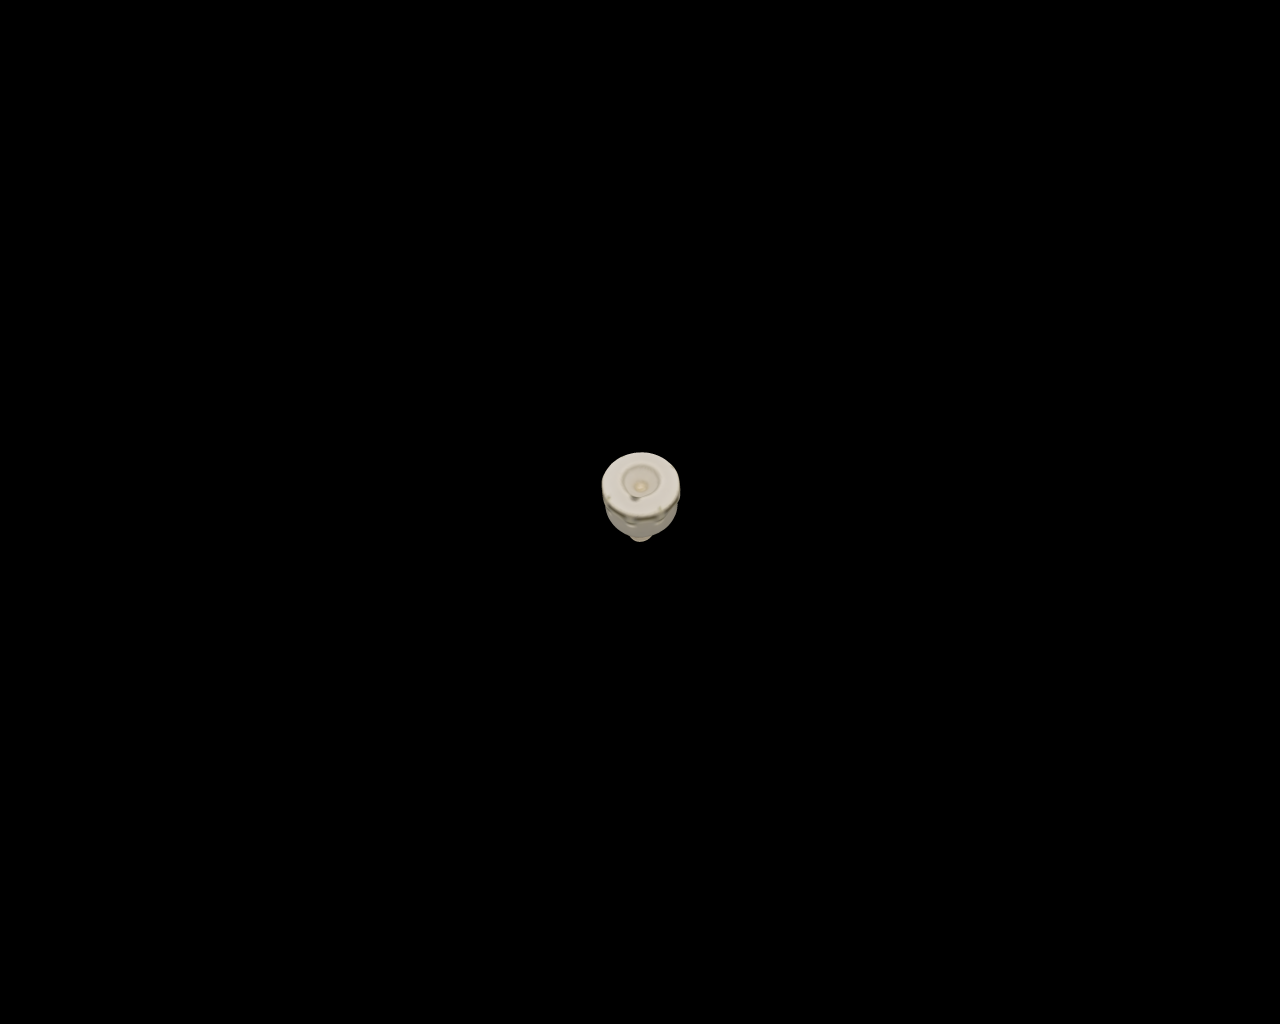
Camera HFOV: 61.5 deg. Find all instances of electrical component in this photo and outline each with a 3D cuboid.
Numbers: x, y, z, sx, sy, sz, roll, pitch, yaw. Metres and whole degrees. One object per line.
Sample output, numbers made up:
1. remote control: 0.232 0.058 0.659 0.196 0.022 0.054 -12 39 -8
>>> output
1. electrical component: 0.001 -0.003 0.650 0.048 0.048 0.062 0 -33 0
